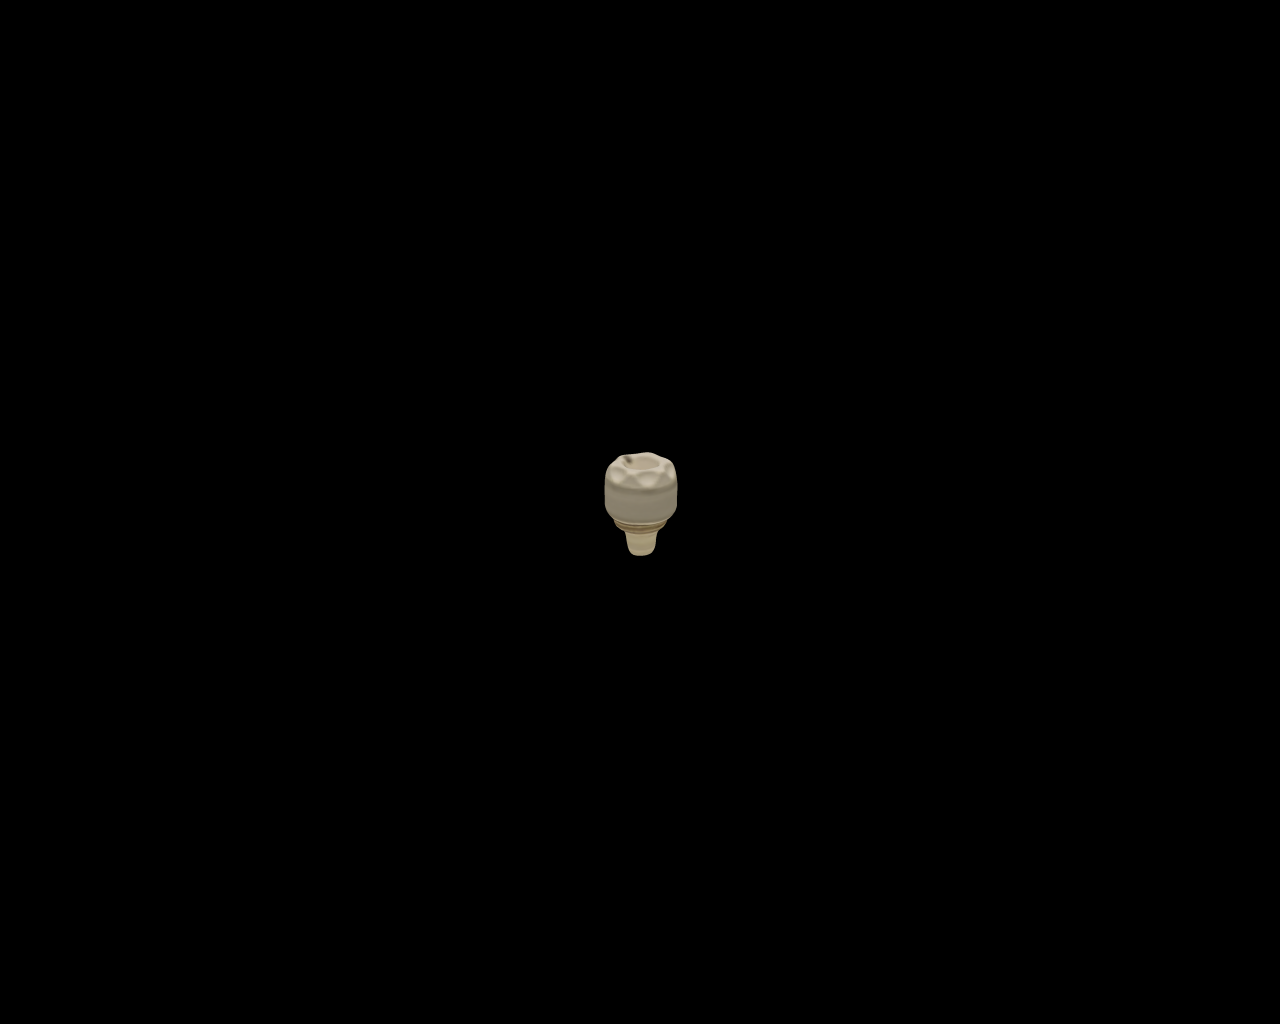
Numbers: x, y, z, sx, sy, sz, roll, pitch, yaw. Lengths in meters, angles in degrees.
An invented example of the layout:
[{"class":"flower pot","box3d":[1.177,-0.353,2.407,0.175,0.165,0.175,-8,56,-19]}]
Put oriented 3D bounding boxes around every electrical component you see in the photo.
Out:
[{"class":"electrical component","box3d":[0.001,-0.003,0.650,0.043,0.062,0.043,0,24,0]}]
